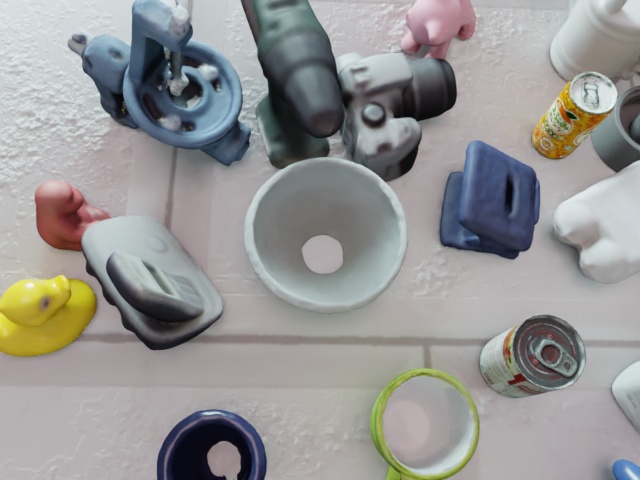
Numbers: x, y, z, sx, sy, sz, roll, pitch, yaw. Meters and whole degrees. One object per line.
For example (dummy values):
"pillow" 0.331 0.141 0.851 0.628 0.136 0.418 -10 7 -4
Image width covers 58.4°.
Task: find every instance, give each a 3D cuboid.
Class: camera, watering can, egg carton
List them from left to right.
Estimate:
"camera" 0.091 -0.156 0.652 0.137 0.101 0.143 -15 72 -8
"watering can" 0.345 -0.274 0.657 0.172 0.194 0.101 36 73 10
"egg carton" 0.338 -0.019 0.631 0.150 0.069 0.107 -28 74 -12

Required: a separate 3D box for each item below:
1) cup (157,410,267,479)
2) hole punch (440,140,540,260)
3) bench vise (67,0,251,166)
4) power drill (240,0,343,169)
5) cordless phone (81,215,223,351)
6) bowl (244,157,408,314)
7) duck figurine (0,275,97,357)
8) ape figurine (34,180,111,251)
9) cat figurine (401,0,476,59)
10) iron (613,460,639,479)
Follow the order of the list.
"cup" -0.090 0.215 0.513 0.091 0.095 0.118 -6 71 -5
"hole punch" 0.191 -0.044 0.622 0.101 0.091 0.109 11 70 1
"bench vise" -0.176 -0.167 0.580 0.207 0.220 0.121 11 70 1
"power drill" -0.028 -0.161 0.591 0.075 0.208 0.229 -17 72 -8
"cordless phone" -0.167 0.023 0.530 0.094 0.185 0.147 -40 76 -15
"bowl" 0.006 0.002 0.605 0.167 0.075 0.167 1 70 -2
"duck figurine" -0.282 0.068 0.561 0.105 0.086 0.077 -28 74 -12
"ape figurine" -0.263 -0.031 0.594 0.076 0.092 0.077 -20 72 -9
"cat figurine" 0.147 -0.272 0.687 0.067 0.118 0.128 37 73 10
"iron" 0.351 0.310 0.475 0.258 0.141 0.119 41 74 11
